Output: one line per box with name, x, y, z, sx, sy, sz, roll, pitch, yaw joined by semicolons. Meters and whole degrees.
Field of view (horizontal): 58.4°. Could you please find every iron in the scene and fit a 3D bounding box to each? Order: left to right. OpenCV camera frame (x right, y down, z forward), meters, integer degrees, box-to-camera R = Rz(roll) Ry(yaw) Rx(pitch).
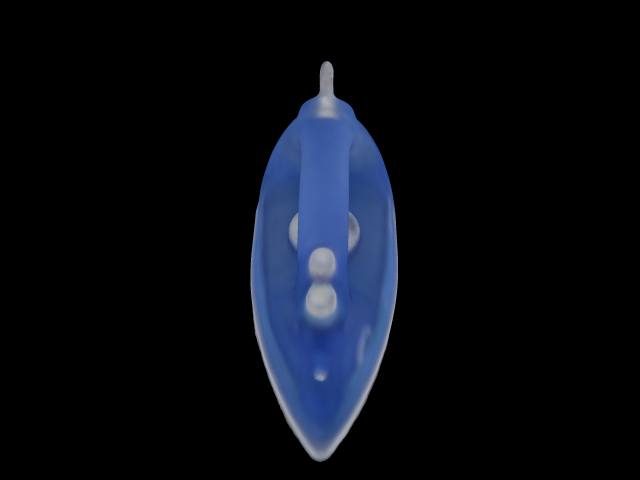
iron;0.004;0.001;0.400;0.118;0.141;0.258;0;51;0
